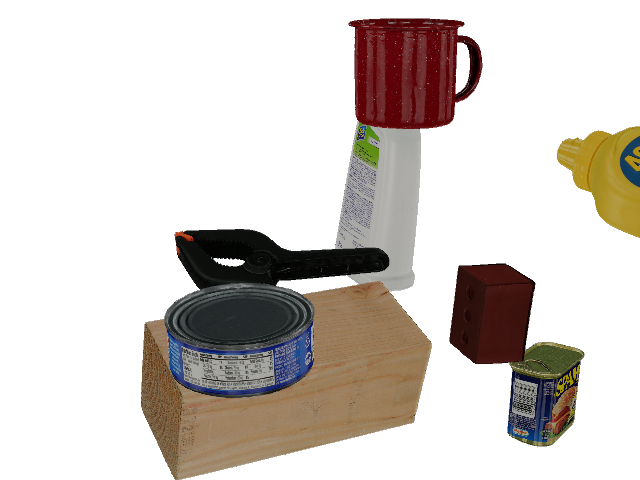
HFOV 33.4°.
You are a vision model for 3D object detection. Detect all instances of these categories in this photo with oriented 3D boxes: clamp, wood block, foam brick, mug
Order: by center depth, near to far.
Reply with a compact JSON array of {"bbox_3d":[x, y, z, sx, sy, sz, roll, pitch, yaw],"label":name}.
[{"bbox_3d":[-0.029,0.107,0.845,0.205,0.090,0.091,-9,36,-25],"label":"wood block"},{"bbox_3d":[0.080,-0.138,0.872,0.117,0.081,0.093,-8,17,-25],"label":"mug"},{"bbox_3d":[0.153,0.065,0.956,0.051,0.078,0.053,-4,19,-22],"label":"foam brick"},{"bbox_3d":[-0.057,0.038,1.032,0.210,0.036,0.164,14,39,19],"label":"clamp"}]

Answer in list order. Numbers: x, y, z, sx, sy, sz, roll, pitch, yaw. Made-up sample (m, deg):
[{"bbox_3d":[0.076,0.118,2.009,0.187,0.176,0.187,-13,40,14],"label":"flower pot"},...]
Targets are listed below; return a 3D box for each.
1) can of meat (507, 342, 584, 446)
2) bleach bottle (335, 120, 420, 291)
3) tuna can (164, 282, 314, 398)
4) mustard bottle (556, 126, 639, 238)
[{"bbox_3d":[0.243,0.166,1.158,0.058,0.084,0.101,11,17,31],"label":"can of meat"},{"bbox_3d":[0.072,-0.078,1.155,0.068,0.251,0.103,-5,24,-30],"label":"bleach bottle"},{"bbox_3d":[-0.046,0.056,0.614,0.086,0.034,0.086,-1,21,0],"label":"tuna can"},{"bbox_3d":[0.232,-0.029,0.668,0.096,0.058,0.192,-31,39,-33],"label":"mustard bottle"}]
